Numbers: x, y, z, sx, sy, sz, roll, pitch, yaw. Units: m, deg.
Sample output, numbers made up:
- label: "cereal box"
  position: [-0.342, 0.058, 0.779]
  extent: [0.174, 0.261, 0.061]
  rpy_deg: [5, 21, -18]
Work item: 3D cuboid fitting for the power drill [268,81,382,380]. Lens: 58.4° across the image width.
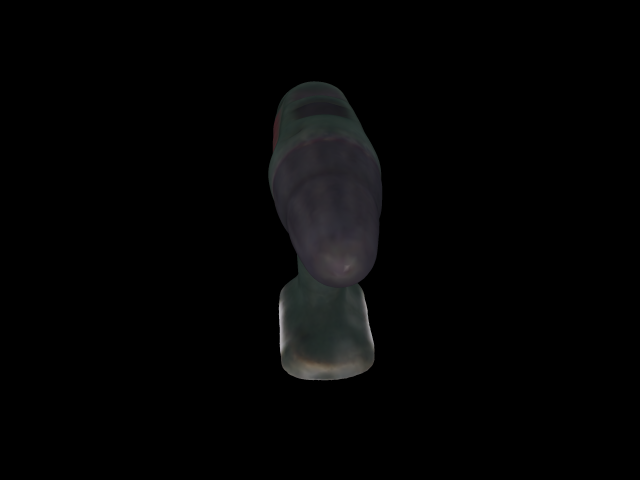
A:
- label: "power drill"
  position: [0.004, 0.001, 0.400]
  extent: [0.075, 0.208, 0.229]
  rpy_deg: [-4, 43, -4]
